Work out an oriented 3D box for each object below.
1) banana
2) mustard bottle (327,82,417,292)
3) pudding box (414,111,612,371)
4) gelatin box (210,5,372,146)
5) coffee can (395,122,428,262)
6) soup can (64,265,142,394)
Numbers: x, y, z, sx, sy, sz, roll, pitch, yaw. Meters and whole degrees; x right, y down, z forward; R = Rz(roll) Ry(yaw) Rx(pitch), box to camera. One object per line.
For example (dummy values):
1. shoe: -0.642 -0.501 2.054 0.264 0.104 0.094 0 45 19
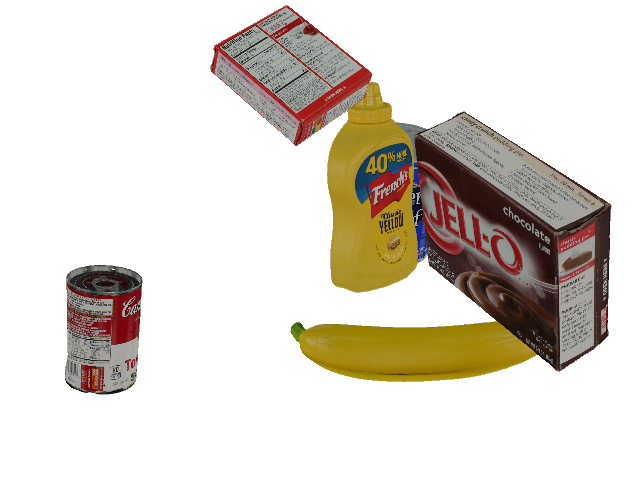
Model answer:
1. banana: 0.068 0.073 0.758 0.198 0.037 0.069 1 29 12
2. mustard bottle: 0.049 -0.053 1.009 0.096 0.192 0.058 -19 24 -39
3. pudding box: 0.096 -0.002 0.542 0.039 0.090 0.114 -29 42 -20
4. gelatin box: -0.021 -0.117 0.750 0.073 0.089 0.030 -38 -20 -31
5. coffee can: 0.085 -0.055 1.252 0.103 0.140 0.103 3 28 -2
6. soup can: -0.200 0.082 0.980 0.068 0.102 0.068 6 18 -2
